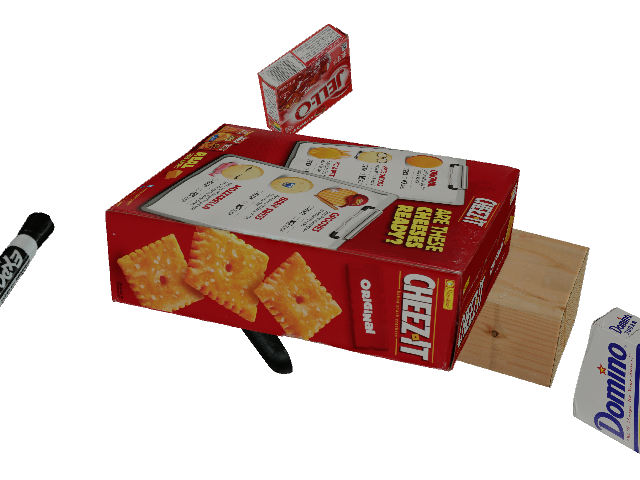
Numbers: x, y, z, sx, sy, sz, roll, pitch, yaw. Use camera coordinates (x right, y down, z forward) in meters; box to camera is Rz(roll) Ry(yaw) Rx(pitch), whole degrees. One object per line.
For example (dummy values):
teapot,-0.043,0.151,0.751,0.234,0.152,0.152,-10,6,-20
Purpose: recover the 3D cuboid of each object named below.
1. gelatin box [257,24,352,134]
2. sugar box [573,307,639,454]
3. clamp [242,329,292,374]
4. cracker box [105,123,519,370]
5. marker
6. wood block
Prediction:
gelatin box,-0.012,-0.143,0.969,0.089,0.030,0.073,-38,-29,-19
sugar box,0.279,0.131,0.803,0.176,0.093,0.048,26,35,35
clamp,-0.079,0.051,1.029,0.210,0.036,0.164,12,38,17
cracker box,0.001,-0.003,0.664,0.214,0.072,0.164,11,27,18
marker,-0.196,0.021,0.662,0.020,0.020,0.121,0,37,16
wood block,0.111,0.038,0.911,0.206,0.091,0.090,16,47,19
